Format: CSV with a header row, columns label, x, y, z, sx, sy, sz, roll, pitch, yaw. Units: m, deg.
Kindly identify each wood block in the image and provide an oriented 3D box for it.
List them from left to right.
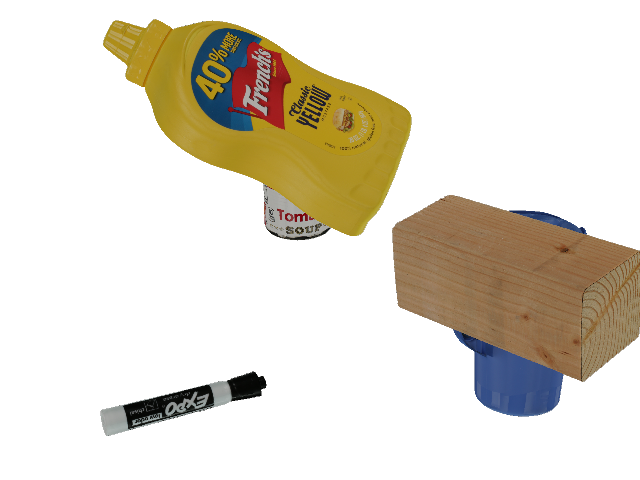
label,x,y,z,sx,sy,sz,roll,pitch,yaw
wood block,0.172,0.036,0.958,0.090,0.090,0.206,-28,34,-36

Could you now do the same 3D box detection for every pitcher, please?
label,x,y,z,sx,sy,sz,roll,pitch,yaw
pitcher,0.243,0.092,1.326,0.149,0.243,0.144,6,19,17

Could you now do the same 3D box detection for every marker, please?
label,x,y,z,sx,sy,sz,roll,pitch,yaw
marker,-0.097,0.116,0.768,0.121,0.020,0.020,-12,4,-19

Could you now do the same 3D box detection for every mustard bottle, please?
label,x,y,z,sx,sy,sz,roll,pitch,yaw
mustard bottle,-0.043,-0.083,0.653,0.191,0.096,0.058,26,-36,-6

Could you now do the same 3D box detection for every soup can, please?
label,x,y,z,sx,sy,sz,roll,pitch,yaw
soup can,-0.022,-0.060,1.026,0.068,0.102,0.068,-1,27,0
